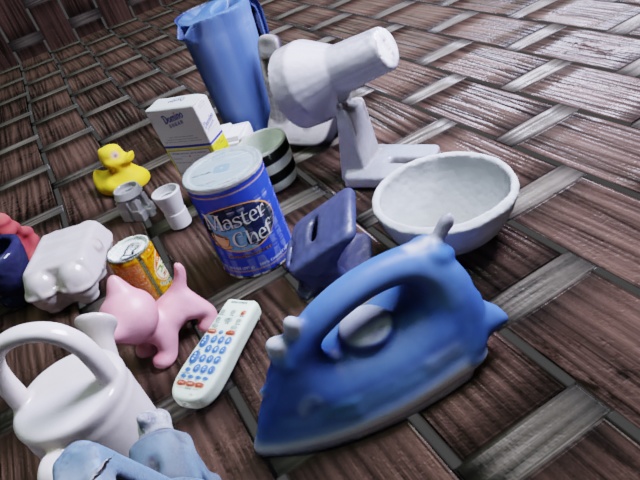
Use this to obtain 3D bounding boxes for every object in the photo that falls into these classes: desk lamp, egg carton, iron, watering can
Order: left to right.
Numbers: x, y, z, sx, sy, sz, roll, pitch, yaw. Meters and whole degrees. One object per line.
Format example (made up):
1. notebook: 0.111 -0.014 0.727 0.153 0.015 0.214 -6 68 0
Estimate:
1. egg carton: -0.356 0.035 0.824 0.107 0.069 0.150 -17 35 3
2. watering can: -0.214 0.140 0.506 0.101 0.194 0.172 -27 36 -11
3. desk lamp: 0.049 -0.188 0.812 0.202 0.214 0.118 4 41 29
4. iron: 0.036 0.083 0.512 0.258 0.142 0.118 -29 36 -14

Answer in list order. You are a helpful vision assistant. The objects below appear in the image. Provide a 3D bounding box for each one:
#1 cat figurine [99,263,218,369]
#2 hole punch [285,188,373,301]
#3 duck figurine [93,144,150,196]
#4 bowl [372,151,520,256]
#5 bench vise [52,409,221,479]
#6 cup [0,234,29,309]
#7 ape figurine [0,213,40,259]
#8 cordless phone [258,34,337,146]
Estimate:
1. cat figurine: -0.191 0.080 0.644 0.067 0.118 0.128 16 48 40
2. hole punch: 0.006 0.002 0.680 0.101 0.091 0.108 -12 36 10
3. duck figurine: -0.374 -0.134 1.047 0.104 0.086 0.077 -8 36 16
4. bowl: 0.149 -0.032 0.675 0.167 0.075 0.167 -12 35 9
5. bench vise: -0.123 0.187 0.377 0.122 0.220 0.206 -35 38 -21
6. cup: -0.462 0.060 0.817 0.118 0.095 0.091 -37 39 -24
7. ape figurine: -0.497 -0.002 0.920 0.075 0.092 0.078 6 42 31
8. cordless phone: -0.040 -0.253 0.967 0.147 0.185 0.094 13 46 37
